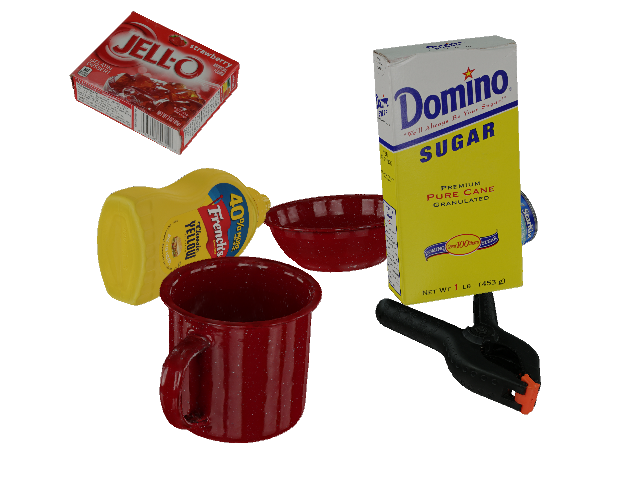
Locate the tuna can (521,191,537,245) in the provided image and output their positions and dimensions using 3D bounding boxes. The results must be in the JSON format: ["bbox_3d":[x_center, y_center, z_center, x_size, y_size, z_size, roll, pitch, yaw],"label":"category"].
[{"bbox_3d":[0.205,-0.028,1.219,0.033,0.086,0.086,-31,13,-23],"label":"tuna can"}]

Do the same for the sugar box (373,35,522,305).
[{"bbox_3d":[0.091,-0.049,0.745,0.093,0.176,0.048,-9,21,-11],"label":"sugar box"}]

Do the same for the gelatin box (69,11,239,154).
[{"bbox_3d":[-0.111,-0.108,0.721,0.089,0.073,0.030,28,-33,12],"label":"gelatin box"}]

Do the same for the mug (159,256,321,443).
[{"bbox_3d":[-0.053,0.068,0.616,0.093,0.081,0.117,14,25,23],"label":"mug"}]

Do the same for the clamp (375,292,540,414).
[{"bbox_3d":[0.142,0.088,0.934,0.120,0.039,0.172,-19,39,-29],"label":"clamp"}]

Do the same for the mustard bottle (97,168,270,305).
[{"bbox_3d":[-0.110,-0.013,0.950,0.058,0.096,0.191,14,22,33],"label":"mustard bottle"}]

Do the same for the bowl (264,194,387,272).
[{"bbox_3d":[0.021,-0.006,1.104,0.162,0.055,0.162,-4,14,1],"label":"bowl"}]
